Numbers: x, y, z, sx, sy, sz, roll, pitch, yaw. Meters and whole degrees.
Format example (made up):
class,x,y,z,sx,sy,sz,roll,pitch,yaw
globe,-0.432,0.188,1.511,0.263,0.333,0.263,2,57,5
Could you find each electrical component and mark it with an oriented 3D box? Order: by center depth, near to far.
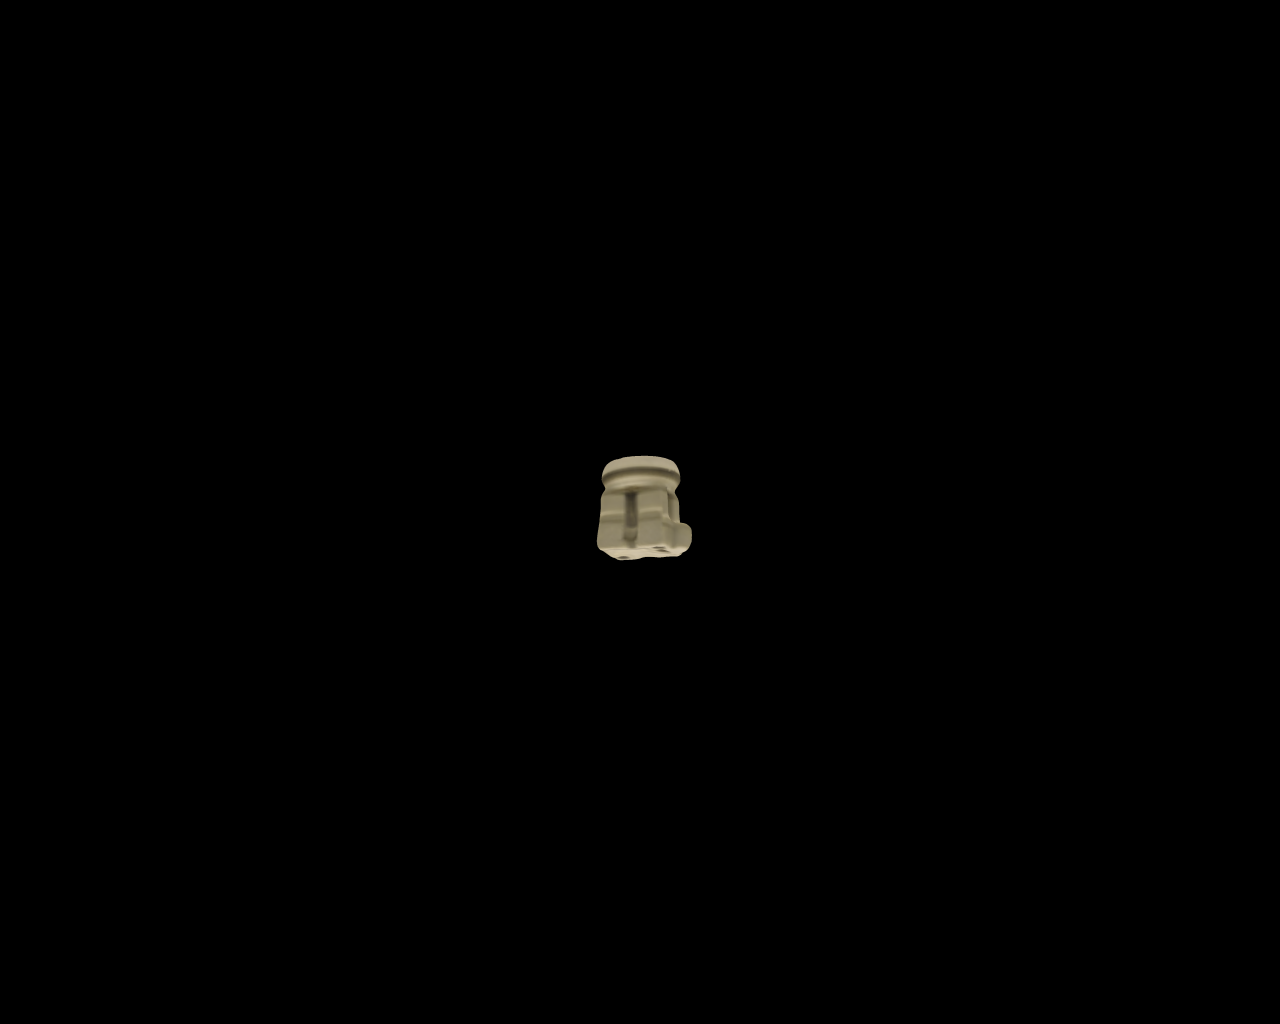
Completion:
class,x,y,z,sx,sy,sz,roll,pitch,yaw
electrical component,0.001,-0.003,0.650,0.066,0.055,0.048,-5,-15,18
